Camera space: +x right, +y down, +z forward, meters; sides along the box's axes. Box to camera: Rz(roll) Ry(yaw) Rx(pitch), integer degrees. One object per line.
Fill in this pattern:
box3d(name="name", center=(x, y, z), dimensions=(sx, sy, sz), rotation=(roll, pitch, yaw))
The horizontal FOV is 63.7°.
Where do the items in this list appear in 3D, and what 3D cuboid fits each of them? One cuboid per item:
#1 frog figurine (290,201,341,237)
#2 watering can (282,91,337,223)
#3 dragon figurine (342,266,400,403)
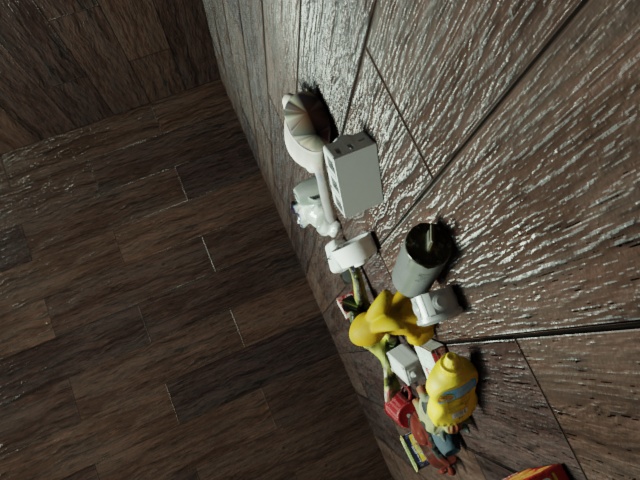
box3d(name="frog figurine", center=(0.005, -0.081, 1.613), dimensions=(0.160, 0.125, 0.134), rotation=(15, 127, 32))
box3d(name="watering can", center=(-0.018, -0.221, 1.276), dimensions=(0.222, 0.104, 0.350), rotation=(111, 137, -77))
box3d(name="dragon figurine", center=(0.153, 0.257, 1.489), dimensions=(0.237, 0.122, 0.420), rotation=(67, -172, -50))
